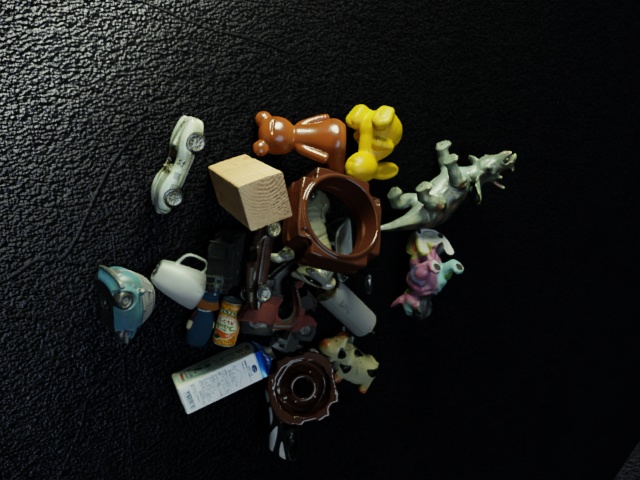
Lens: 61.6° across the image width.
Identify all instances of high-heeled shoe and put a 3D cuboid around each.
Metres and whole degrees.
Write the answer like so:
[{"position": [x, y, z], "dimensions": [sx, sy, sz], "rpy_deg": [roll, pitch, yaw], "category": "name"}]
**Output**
[{"position": [-0.071, 0.412, 1.317], "dimensions": [0.086, 0.145, 0.248], "rpy_deg": [9, 109, -45], "category": "high-heeled shoe"}]

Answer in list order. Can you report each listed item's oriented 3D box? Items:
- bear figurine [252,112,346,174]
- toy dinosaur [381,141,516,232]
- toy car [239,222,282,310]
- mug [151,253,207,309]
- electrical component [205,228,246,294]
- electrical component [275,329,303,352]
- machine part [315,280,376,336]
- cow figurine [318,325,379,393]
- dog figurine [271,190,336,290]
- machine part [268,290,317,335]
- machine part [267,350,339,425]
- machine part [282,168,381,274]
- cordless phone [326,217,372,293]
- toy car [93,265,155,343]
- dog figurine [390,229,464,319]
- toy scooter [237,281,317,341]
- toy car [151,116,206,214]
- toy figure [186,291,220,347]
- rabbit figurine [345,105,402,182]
[{"position": [-0.042, -0.204, 1.154], "dimensions": [0.196, 0.120, 0.131], "rpy_deg": [-2, 155, -1], "category": "bear figurine"}, {"position": [0.302, -0.106, 1.362], "dimensions": [0.405, 0.131, 0.192], "rpy_deg": [-40, 121, -3], "category": "toy dinosaur"}, {"position": [-0.132, 0.046, 1.142], "dimensions": [0.053, 0.089, 0.202], "rpy_deg": [15, 80, -36], "category": "toy car"}, {"position": [-0.292, 0.078, 1.128], "dimensions": [0.107, 0.081, 0.109], "rpy_deg": [28, 98, -23], "category": "mug"}, {"position": [-0.196, 0.039, 1.137], "dimensions": [0.058, 0.134, 0.114], "rpy_deg": [10, 107, 3], "category": "electrical component"}, {"position": [-0.068, 0.232, 1.285], "dimensions": [0.094, 0.021, 0.063], "rpy_deg": [33, 77, -45], "category": "electrical component"}, {"position": [0.066, 0.168, 1.348], "dimensions": [0.079, 0.079, 0.243], "rpy_deg": [-47, 123, -6], "category": "machine part"}, {"position": [0.076, 0.307, 1.399], "dimensions": [0.194, 0.086, 0.127], "rpy_deg": [33, 96, -30], "category": "cow figurine"}, {"position": [-0.002, -0.005, 1.207], "dimensions": [0.172, 0.121, 0.190], "rpy_deg": [41, 69, -26], "category": "dog figurine"}, {"position": [-0.072, 0.176, 1.292], "dimensions": [0.139, 0.039, 0.084], "rpy_deg": [-30, 140, -20], "category": "machine part"}, {"position": [-0.042, 0.351, 1.285], "dimensions": [0.179, 0.056, 0.179], "rpy_deg": [1, 82, -5], "category": "machine part"}, {"position": [0.029, -0.040, 1.133], "dimensions": [0.201, 0.087, 0.201], "rpy_deg": [14, 69, -26], "category": "machine part"}, {"position": [0.068, 0.037, 1.242], "dimensions": [0.089, 0.184, 0.146], "rpy_deg": [-11, 112, -20], "category": "cordless phone"}, {"position": [-0.385, 0.122, 1.083], "dimensions": [0.103, 0.109, 0.161], "rpy_deg": [-21, 126, -39], "category": "toy car"}, {"position": [0.260, 0.098, 1.419], "dimensions": [0.108, 0.192, 0.219], "rpy_deg": [-1, 142, -31], "category": "dog figurine"}, {"position": [-0.092, 0.152, 1.213], "dimensions": [0.184, 0.075, 0.135], "rpy_deg": [9, 79, -16], "category": "toy scooter"}, {"position": [-0.283, -0.146, 1.057], "dimensions": [0.056, 0.074, 0.201], "rpy_deg": [21, 97, -35], "category": "toy car"}, {"position": [-0.257, 0.157, 1.186], "dimensions": [0.064, 0.058, 0.154], "rpy_deg": [-1, 109, -73], "category": "toy figure"}, {"position": [0.110, -0.199, 1.222], "dimensions": [0.173, 0.122, 0.162], "rpy_deg": [-64, 147, -19], "category": "rabbit figurine"}]
